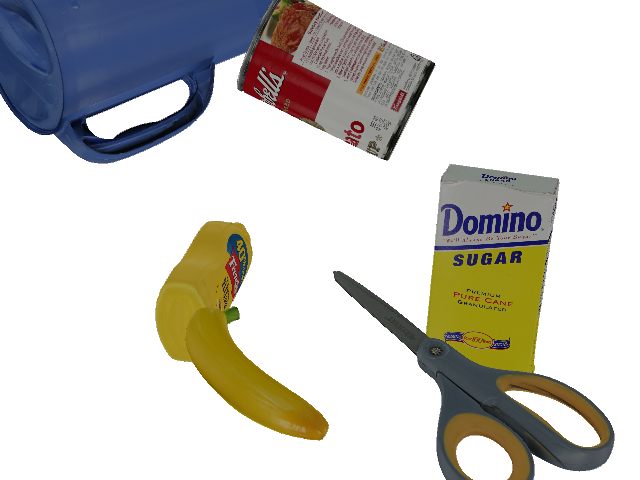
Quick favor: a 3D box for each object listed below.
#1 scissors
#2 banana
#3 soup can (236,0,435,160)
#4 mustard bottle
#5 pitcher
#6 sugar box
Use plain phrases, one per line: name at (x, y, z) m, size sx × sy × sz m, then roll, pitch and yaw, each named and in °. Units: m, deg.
scissors at (0.057, 0.077, 0.572) m, size 0.202 × 0.016 × 0.096 m, roll 24°, pitch 46°, yaw 33°
banana at (-0.063, 0.099, 0.853) m, size 0.069 × 0.037 × 0.198 m, roll -9°, pitch 30°, yaw -24°
soup can at (0.010, -0.100, 0.646) m, size 0.102 × 0.068 × 0.068 m, roll 26°, pitch 1°, yaw 1°
mustard bottle at (-0.112, 0.035, 1.103) m, size 0.058 × 0.096 × 0.191 m, roll 5°, pitch 31°, yaw 11°
pitcher at (-0.151, -0.178, 0.910) m, size 0.242 × 0.149 × 0.145 m, roll -26°, pitch 43°, yaw -34°
sugar box at (0.139, 0.031, 0.884) m, size 0.093 × 0.176 × 0.048 m, roll 8°, pitch 25°, yaw 15°
